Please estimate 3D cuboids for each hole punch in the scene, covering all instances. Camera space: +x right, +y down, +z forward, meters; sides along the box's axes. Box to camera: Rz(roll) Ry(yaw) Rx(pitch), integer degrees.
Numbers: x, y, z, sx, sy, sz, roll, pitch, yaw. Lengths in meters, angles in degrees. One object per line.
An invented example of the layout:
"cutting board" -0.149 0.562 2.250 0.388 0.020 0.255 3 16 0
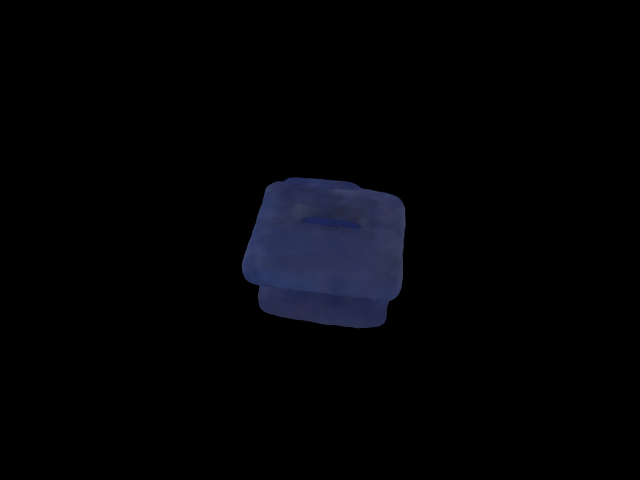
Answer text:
"hole punch" 0.004 0.001 0.400 0.108 0.091 0.101 7 70 3
